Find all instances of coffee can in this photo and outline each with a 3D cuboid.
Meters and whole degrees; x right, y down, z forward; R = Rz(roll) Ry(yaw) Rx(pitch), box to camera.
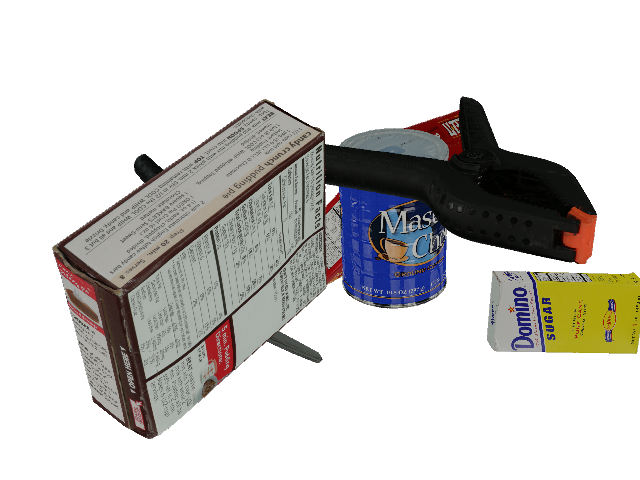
[{"bbox_3d":[0.069,-0.022,1.006,0.103,0.140,0.103,-2,28,1],"label":"coffee can"}]

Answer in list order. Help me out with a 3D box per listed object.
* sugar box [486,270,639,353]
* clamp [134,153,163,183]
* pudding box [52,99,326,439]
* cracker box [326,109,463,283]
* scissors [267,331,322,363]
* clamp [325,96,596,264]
[{"bbox_3d":[0.292,0.086,1.275,0.176,0.093,0.048,0,18,-4],"label":"sugar box"},{"bbox_3d":[-0.127,-0.045,1.107,0.120,0.039,0.171,-10,39,-7],"label":"clamp"},{"bbox_3d":[-0.045,0.011,0.420,0.039,0.090,0.113,28,52,27],"label":"pudding box"},{"bbox_3d":[0.081,-0.051,1.248,0.163,0.072,0.214,-25,-18,-51],"label":"cracker box"},{"bbox_3d":[-0.070,0.054,0.902,0.202,0.016,0.096,15,26,22],"label":"scissors"},{"bbox_3d":[0.086,-0.038,0.682,0.164,0.036,0.210,-15,32,-23],"label":"clamp"}]
